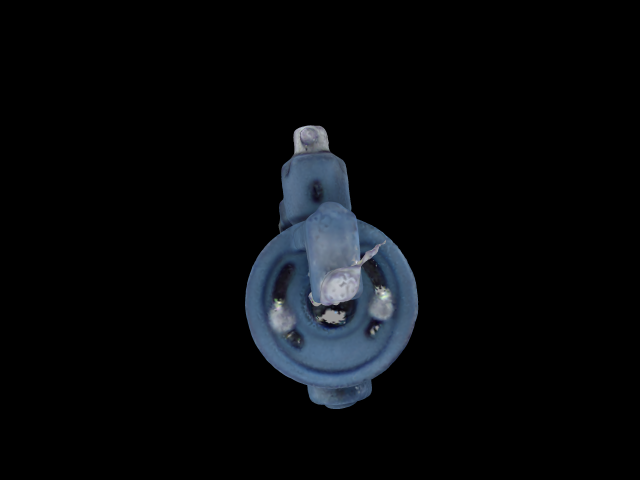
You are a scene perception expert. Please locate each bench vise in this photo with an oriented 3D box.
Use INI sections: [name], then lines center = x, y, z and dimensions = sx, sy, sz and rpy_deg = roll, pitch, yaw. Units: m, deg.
[bench vise]
center = -0.007, 0.006, 0.398
dimensions = 0.121, 0.220, 0.207
rpy_deg = -24, 72, -8
